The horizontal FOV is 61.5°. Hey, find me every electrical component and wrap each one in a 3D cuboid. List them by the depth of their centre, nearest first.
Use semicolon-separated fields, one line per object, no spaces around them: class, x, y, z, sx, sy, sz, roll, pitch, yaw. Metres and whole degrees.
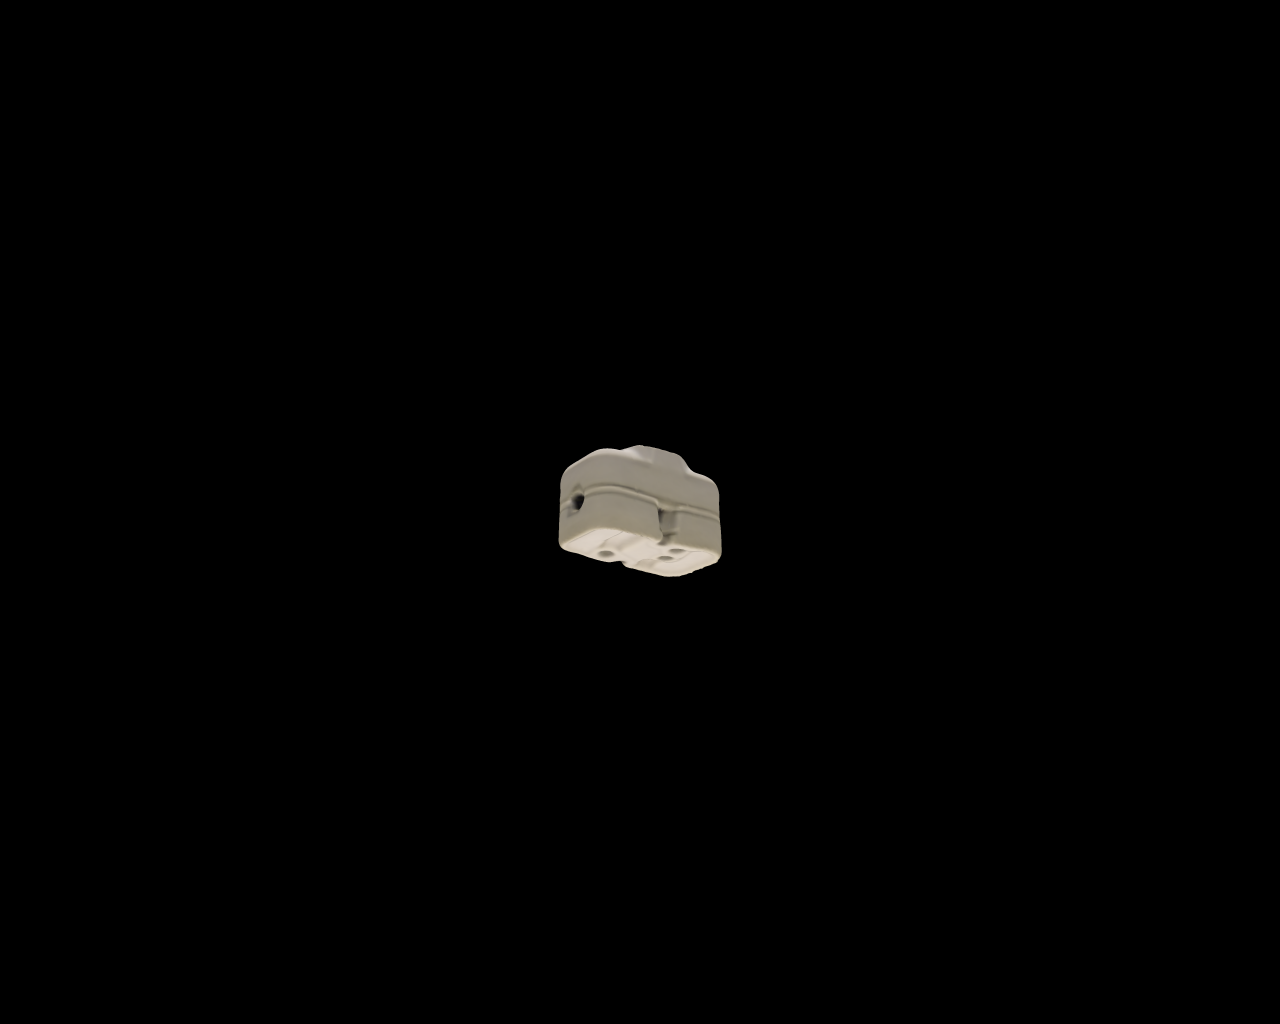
electrical component;0.001;-0.003;0.650;0.095;0.059;0.053;16;-27;-34
